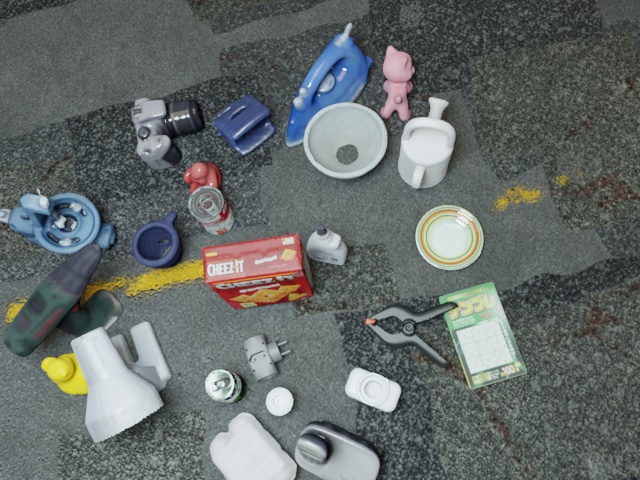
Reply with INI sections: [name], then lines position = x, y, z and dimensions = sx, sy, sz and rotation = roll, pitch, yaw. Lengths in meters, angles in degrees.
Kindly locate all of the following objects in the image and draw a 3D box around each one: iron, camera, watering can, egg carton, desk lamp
[iron]
position = 0.002, -0.318, 1.173
dimensions = 0.118, 0.141, 0.258
rotation = 32, 78, 13
[camera]
position = -0.315, -0.239, 1.195
dimensions = 0.137, 0.101, 0.143
rotation = -13, 72, 0
[watering can]
position = 0.203, -0.188, 1.090
dimensions = 0.101, 0.194, 0.173
rotation = -6, 72, 3
[egg carton]
position = -0.119, 0.387, 1.003
dimensions = 0.150, 0.069, 0.107
rotation = 43, 80, 15
[desk lamp]
position = -0.344, 0.237, 0.991
dimensions = 0.118, 0.213, 0.203
rotation = -27, 73, -4

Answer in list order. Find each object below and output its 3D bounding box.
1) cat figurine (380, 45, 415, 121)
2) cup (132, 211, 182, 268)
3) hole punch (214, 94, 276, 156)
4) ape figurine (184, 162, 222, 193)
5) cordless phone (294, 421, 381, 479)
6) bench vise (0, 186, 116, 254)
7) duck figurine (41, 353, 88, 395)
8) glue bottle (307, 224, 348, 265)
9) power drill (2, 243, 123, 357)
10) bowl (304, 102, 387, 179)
[cat figurine]
position = 0.160, -0.328, 1.177
dimensions = 0.067, 0.118, 0.128
rotation = 3, 73, 6
[cup]
position = -0.302, 0.007, 1.121
dimensions = 0.091, 0.095, 0.118
rotation = 22, 76, 11
[hole punch]
position = -0.162, -0.247, 1.191
dimensions = 0.109, 0.091, 0.101
rotation = -40, 74, -8
[ape figurine]
position = -0.238, -0.129, 1.160
dimensions = 0.077, 0.092, 0.076
rotation = 43, 81, 15
[cordless phone]
position = 0.026, 0.359, 0.940
dimensions = 0.147, 0.185, 0.094
rotation = 18, 75, 10
[bench vise]
position = -0.523, -0.031, 1.084
dimensions = 0.207, 0.220, 0.121
rotation = -10, 72, 2
[duck figurine]
position = -0.466, 0.246, 1.064
dimensions = 0.104, 0.086, 0.077
rotation = 21, 76, 10
[glue bottle]
position = 0.010, 0.004, 1.057
dimensions = 0.078, 0.173, 0.037
rotation = 13, 74, 9
[power drill]
position = -0.447, 0.117, 1.039
dimensions = 0.075, 0.208, 0.230
rotation = 40, 80, 15
[bowl]
position = 0.053, -0.190, 1.165
dimensions = 0.167, 0.075, 0.167
rotation = -1, 73, 4
